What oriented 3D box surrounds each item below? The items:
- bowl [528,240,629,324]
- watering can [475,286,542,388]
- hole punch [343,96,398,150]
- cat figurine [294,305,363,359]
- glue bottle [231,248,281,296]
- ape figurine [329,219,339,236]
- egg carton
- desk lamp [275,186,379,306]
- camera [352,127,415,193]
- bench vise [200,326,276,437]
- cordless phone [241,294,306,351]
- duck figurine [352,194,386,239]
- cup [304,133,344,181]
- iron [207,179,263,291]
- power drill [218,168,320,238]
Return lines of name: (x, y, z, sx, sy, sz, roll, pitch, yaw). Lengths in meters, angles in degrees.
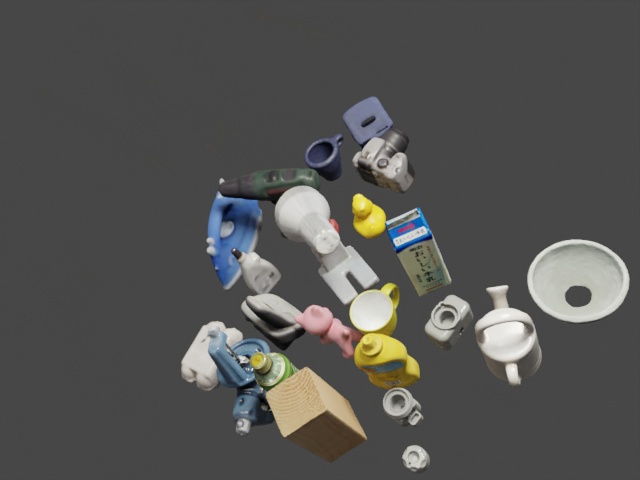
bowl: (0.471, 0.087, 1.050, 0.167, 0.075, 0.167, -12, 55, 18)
watering can: (0.321, 0.163, 0.996, 0.101, 0.195, 0.172, -30, 51, 5)
hole punch: (0.127, -0.294, 1.452, 0.108, 0.091, 0.101, -32, 51, 4)
cat figurine: (0.016, 0.178, 1.182, 0.127, 0.118, 0.067, 21, 70, 34)
glue bottle: (-0.154, 0.064, 1.302, 0.078, 0.174, 0.037, -48, 52, -9)
ape figurine: (-0.001, -0.024, 1.338, 0.077, 0.092, 0.076, -9, 56, 20)
egg carton: (-0.240, 0.260, 1.283, 0.107, 0.070, 0.150, 16, 67, 33)
desk lamp: (0.011, 0.004, 1.235, 0.118, 0.214, 0.202, -39, 51, -2)
camera: (0.164, -0.204, 1.370, 0.142, 0.101, 0.137, 26, 73, 36)
bench vise: (-0.152, 0.269, 1.138, 0.121, 0.220, 0.207, -30, 51, 6)
cordless phone: (-0.119, 0.146, 1.224, 0.147, 0.186, 0.094, 28, 74, 36)
duck figurine: (0.104, -0.060, 1.315, 0.077, 0.086, 0.104, -27, 52, 8)
cup: (0.026, -0.203, 1.439, 0.118, 0.095, 0.091, -47, 52, -9)
iron: (-0.233, -0.019, 1.415, 0.118, 0.142, 0.258, -6, 57, 23)
power drill: (-0.094, -0.091, 1.351, 0.229, 0.209, 0.075, -13, 55, 18)
